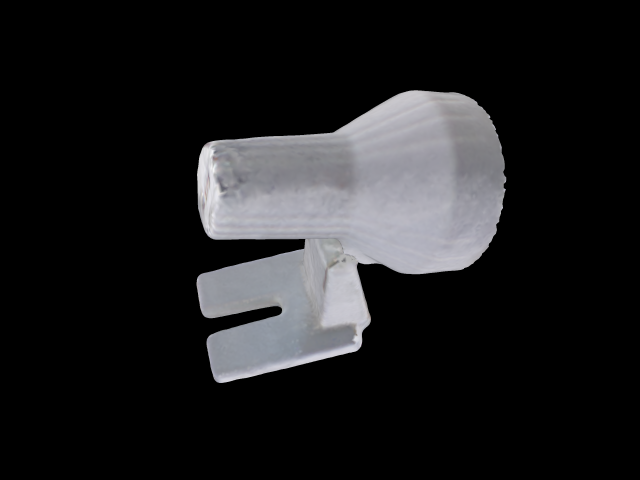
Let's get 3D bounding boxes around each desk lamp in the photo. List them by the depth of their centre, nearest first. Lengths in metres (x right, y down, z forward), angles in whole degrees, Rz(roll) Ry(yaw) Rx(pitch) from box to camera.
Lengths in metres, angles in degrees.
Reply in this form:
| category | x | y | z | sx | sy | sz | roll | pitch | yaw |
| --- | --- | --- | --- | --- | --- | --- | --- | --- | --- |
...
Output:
| category | x | y | z | sx | sy | sz | roll | pitch | yaw |
| --- | --- | --- | --- | --- | --- | --- | --- | --- | --- |
| desk lamp | 0.004 | 0.001 | 0.400 | 0.203 | 0.214 | 0.117 | -14 | 57 | -9 |
